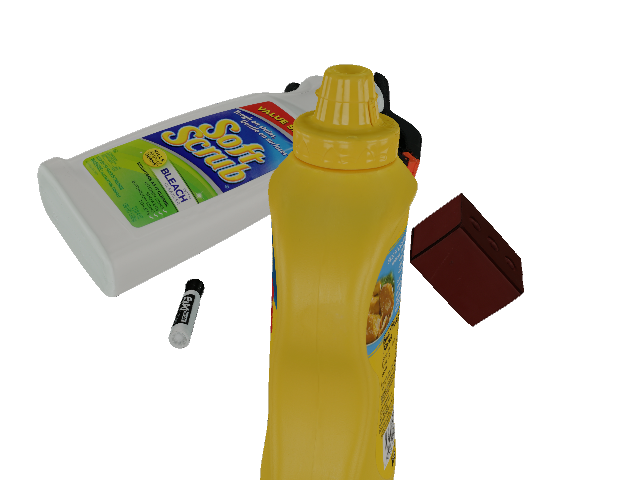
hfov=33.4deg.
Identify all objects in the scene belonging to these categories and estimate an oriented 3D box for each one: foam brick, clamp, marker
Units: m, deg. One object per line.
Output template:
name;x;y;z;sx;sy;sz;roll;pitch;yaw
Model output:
foam brick;0.112;0.015;0.816;0.051;0.078;0.053;-36;20;24
clamp;0.038;-0.116;1.068;0.120;0.039;0.171;-10;40;-17
marker;-0.124;0.066;1.001;0.020;0.020;0.121;0;21;1

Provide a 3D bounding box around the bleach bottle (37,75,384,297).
bleach bottle;-0.065;-0.060;0.759;0.250;0.103;0.068;-30;-21;-24

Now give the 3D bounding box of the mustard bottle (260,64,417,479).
mustard bottle;0.007;0.024;0.436;0.058;0.192;0.096;8;25;10
